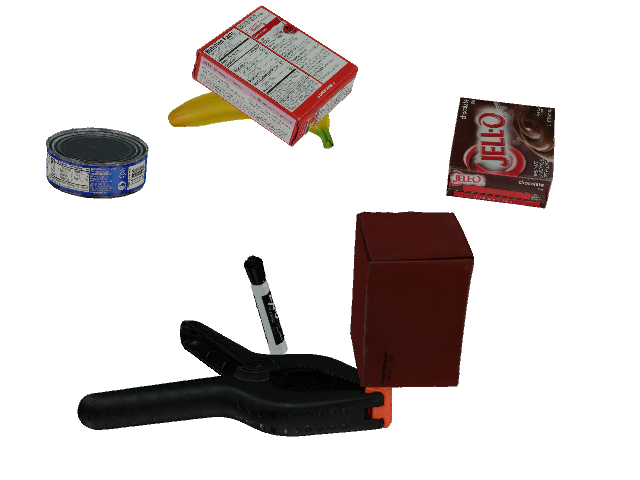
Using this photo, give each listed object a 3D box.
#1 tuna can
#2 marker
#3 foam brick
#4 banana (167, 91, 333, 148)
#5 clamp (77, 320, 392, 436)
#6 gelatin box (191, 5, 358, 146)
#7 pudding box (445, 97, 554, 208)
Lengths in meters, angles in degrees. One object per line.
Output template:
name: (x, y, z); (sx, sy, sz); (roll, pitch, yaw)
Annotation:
tuna can: (-0.192, -0.067, 0.916); (0.086, 0.034, 0.086); (6, 24, -3)
marker: (-0.055, 0.066, 1.071); (0.020, 0.121, 0.020); (-9, 34, 6)
foam brick: (0.044, 0.030, 0.544); (0.053, 0.078, 0.051); (0, 30, -5)
banana: (-0.071, -0.145, 1.191); (0.198, 0.037, 0.069); (8, 42, 18)
clamp: (-0.048, 0.102, 0.778); (0.210, 0.036, 0.164); (3, 19, 13)
gelatin box: (-0.031, -0.114, 0.731); (0.089, 0.030, 0.073); (34, 52, 12)
pudding box: (0.164, -0.081, 0.968); (0.090, 0.039, 0.113); (8, 41, 7)
